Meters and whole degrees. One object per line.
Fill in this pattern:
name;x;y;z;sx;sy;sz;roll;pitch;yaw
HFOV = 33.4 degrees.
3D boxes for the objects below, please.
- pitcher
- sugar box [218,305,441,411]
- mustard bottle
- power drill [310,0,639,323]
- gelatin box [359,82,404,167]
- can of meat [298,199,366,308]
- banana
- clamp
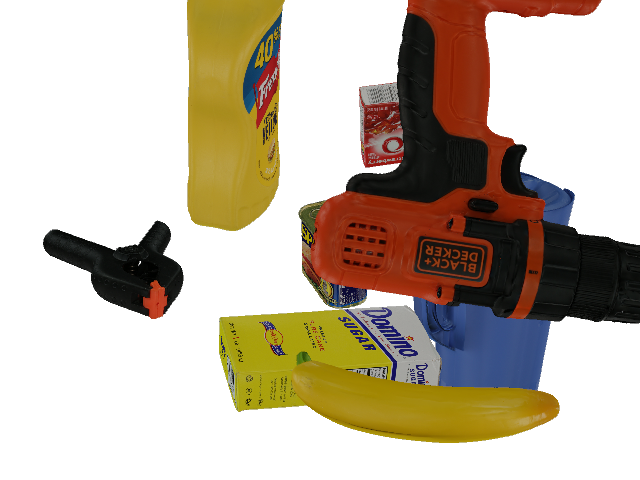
pitcher;0.170;0.057;1.088;0.149;0.243;0.145;5;21;8
sugar box;0.006;0.098;0.917;0.176;0.048;0.093;-5;29;-12
mustard bottle;-0.054;-0.107;0.679;0.058;0.192;0.096;12;38;11
power drill;0.097;-0.055;0.531;0.184;0.188;0.057;8;2;-4
gelatin box;0.080;-0.103;0.935;0.089;0.030;0.073;-7;-42;-3
can of meat;0.015;0.017;1.213;0.057;0.084;0.102;-15;39;-19
banana;0.056;0.105;0.717;0.198;0.037;0.069;9;34;26
clamp;-0.164;0.021;0.958;0.120;0.039;0.172;-16;31;-31
